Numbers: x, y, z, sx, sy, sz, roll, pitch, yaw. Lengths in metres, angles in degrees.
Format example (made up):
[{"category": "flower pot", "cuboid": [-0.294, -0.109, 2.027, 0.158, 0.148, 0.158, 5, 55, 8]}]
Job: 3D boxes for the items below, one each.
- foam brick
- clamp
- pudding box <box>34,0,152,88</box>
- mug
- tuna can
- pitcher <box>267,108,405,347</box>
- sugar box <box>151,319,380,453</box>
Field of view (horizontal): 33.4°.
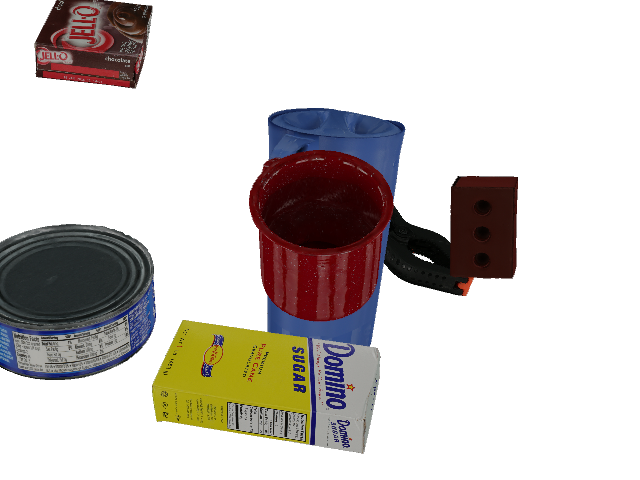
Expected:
[{"category": "foam brick", "cuboid": [0.135, -0.011, 0.879, 0.053, 0.078, 0.051, 1, 15, 13]}, {"category": "clamp", "cuboid": [0.083, 0.005, 1.266, 0.210, 0.036, 0.164, 36, 41, 26]}, {"category": "pudding box", "cuboid": [-0.204, -0.182, 0.972, 0.090, 0.039, 0.113, 7, 33, -5]}, {"category": "mug", "cuboid": [-0.007, -0.007, 0.720, 0.093, 0.081, 0.117, -26, 54, -22]}, {"category": "tuna can", "cuboid": [-0.122, 0.028, 0.513, 0.086, 0.034, 0.086, 1, 33, -1]}, {"category": "pitcher", "cuboid": [0.001, -0.004, 1.057, 0.149, 0.243, 0.145, -1, 18, -15]}, {"category": "sugar box", "cuboid": [-0.042, 0.119, 0.889, 0.176, 0.048, 0.093, 5, 35, 9]}]
